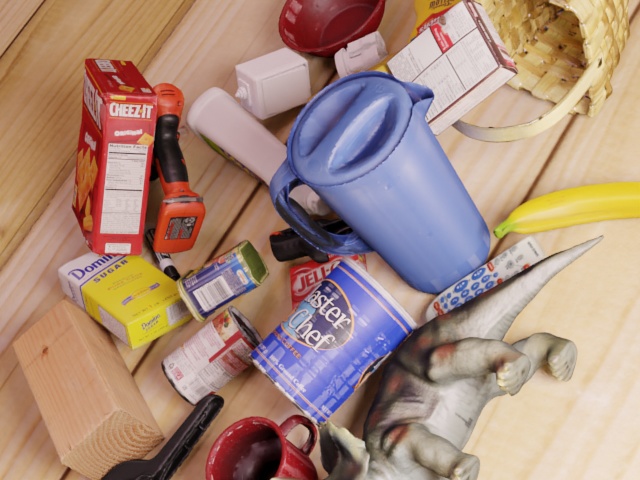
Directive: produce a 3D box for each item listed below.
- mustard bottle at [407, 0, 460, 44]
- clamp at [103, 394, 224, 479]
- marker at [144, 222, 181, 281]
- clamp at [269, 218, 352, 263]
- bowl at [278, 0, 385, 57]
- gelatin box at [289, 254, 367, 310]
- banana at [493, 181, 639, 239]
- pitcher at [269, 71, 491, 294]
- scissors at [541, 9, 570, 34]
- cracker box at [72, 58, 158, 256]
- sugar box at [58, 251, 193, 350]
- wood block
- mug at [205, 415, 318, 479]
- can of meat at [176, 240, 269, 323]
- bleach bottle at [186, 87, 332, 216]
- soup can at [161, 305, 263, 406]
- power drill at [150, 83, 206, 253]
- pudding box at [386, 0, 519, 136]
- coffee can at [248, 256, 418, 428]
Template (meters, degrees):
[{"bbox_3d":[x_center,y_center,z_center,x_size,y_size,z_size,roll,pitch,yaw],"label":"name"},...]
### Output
[{"bbox_3d":[0.152,-0.247,1.282,0.096,0.058,0.191,-12,45,28],"label":"mustard bottle"},{"bbox_3d":[-0.177,0.279,1.152,0.210,0.036,0.164,-31,47,14],"label":"clamp"},{"bbox_3d":[-0.203,0.019,1.371,0.020,0.020,0.121,-38,45,4],"label":"marker"},{"bbox_3d":[-0.008,0.001,1.201,0.172,0.039,0.120,-14,7,46],"label":"clamp"},{"bbox_3d":[0.027,-0.298,1.422,0.162,0.055,0.162,-18,50,23],"label":"bowl"},{"bbox_3d":[0.010,0.052,1.196,0.089,0.030,0.073,-21,49,19],"label":"gelatin box"},{"bbox_3d":[0.274,-0.030,1.064,0.198,0.037,0.069,-11,30,16],"label":"banana"},{"bbox_3d":[0.071,-0.041,1.074,0.149,0.242,0.145,8,63,37],"label":"pitcher"},{"bbox_3d":[0.232,-0.233,1.265,0.202,0.016,0.096,-37,46,6],"label":"scissors"},{"bbox_3d":[-0.267,-0.108,1.367,0.164,0.072,0.214,-132,46,-58],"label":"cracker box"},{"bbox_3d":[-0.243,0.064,1.323,0.093,0.048,0.176,-28,40,-31],"label":"sugar box"},{"bbox_3d":[-0.276,0.177,1.256,0.091,0.090,0.206,-42,46,2],"label":"wood block"},{"bbox_3d":[-0.047,0.226,1.071,0.117,0.081,0.093,-51,46,-8],"label":"mug"},{"bbox_3d":[-0.111,0.045,1.239,0.084,0.057,0.102,-30,5,8],"label":"can of meat"},{"bbox_3d":[-0.065,-0.100,1.305,0.068,0.102,0.251,-49,44,-2],"label":"bleach bottle"},{"bbox_3d":[-0.119,0.131,1.199,0.102,0.068,0.068,-39,45,4],"label":"soup can"},{"bbox_3d":[-0.200,-0.080,1.374,0.057,0.185,0.188,-6,60,-20],"label":"power drill"},{"bbox_3d":[0.131,-0.173,1.074,0.114,0.039,0.090,-38,65,33],"label":"pudding box"},{"bbox_3d":[0.013,0.101,1.061,0.140,0.102,0.103,-45,45,-5],"label":"coffee can"}]
